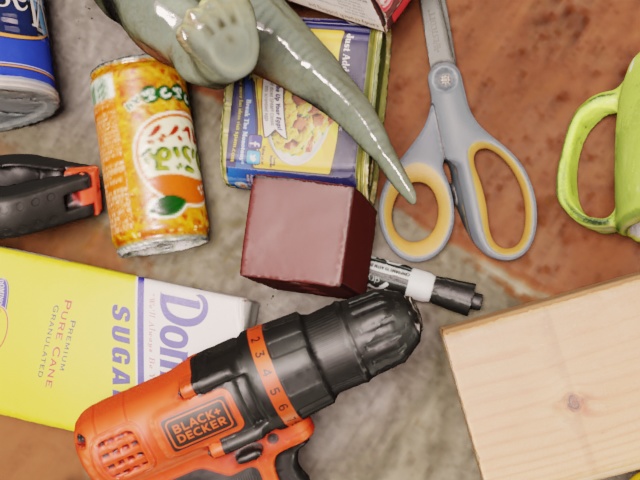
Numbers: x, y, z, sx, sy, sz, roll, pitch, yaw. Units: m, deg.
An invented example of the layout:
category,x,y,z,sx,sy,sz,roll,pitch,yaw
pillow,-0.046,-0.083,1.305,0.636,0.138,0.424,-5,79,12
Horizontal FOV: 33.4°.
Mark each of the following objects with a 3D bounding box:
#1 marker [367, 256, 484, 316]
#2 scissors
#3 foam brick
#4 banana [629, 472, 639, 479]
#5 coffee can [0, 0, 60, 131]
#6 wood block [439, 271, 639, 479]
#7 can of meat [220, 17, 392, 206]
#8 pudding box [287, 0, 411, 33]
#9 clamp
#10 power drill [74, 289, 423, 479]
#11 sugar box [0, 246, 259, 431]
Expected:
category,x,y,z,sx,sy,sz,roll,pitch,yaw
marker,0.032,0.019,0.599,0.121,0.020,0.020,16,87,7
scissors,0.056,-0.075,0.606,0.096,0.016,0.202,-24,83,4
foam brick,-0.004,0.001,0.552,0.053,0.078,0.051,7,83,14
banana,0.208,0.167,0.535,0.197,0.069,0.037,40,126,-21
coffee can,-0.206,-0.138,0.596,0.103,0.103,0.140,-9,84,5
wood block,0.172,0.060,0.545,0.206,0.090,0.091,-16,85,5
can of meat,-0.007,-0.074,0.593,0.084,0.057,0.102,5,86,8
pudding box,0.013,-0.169,0.578,0.114,0.039,0.090,24,71,34
clamp,-0.210,-0.019,0.588,0.171,0.120,0.039,-2,122,4
power drill,-0.008,0.132,0.549,0.184,0.057,0.187,-23,101,5
sugar box,-0.130,0.061,0.600,0.176,0.048,0.093,11,86,8
